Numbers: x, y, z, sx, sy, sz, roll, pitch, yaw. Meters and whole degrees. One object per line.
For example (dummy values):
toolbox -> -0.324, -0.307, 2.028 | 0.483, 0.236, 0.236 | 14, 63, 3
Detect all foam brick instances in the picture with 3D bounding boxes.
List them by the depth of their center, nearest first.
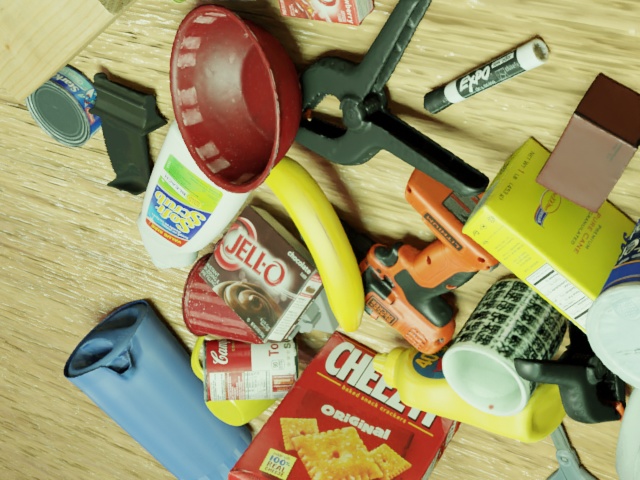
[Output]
foam brick -> 0.201, -0.069, 0.776 | 0.053, 0.051, 0.078 | 31, 143, 9

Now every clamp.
clamp -> 0.038, -0.118, 0.866 | 0.210, 0.036, 0.164 | 8, 118, 46
clamp -> 0.225, 0.094, 0.907 | 0.039, 0.120, 0.171 | 18, 162, 42

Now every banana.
banana -> -0.001, -0.002, 0.960 | 0.198, 0.037, 0.070 | 61, 161, -10

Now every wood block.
wood block -> -0.234, -0.216, 0.962 | 0.090, 0.090, 0.207 | 49, 142, -14

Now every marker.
marker -> 0.123, -0.123, 0.814 | 0.020, 0.020, 0.121 | 50, 143, -15

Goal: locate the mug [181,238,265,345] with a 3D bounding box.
mug -> -0.087, 0.053, 1.131 | 0.082, 0.093, 0.117 | 10, 106, 27

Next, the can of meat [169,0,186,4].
can of meat -> -0.087, -0.238, 0.841 | 0.084, 0.057, 0.102 | 8, 134, 32

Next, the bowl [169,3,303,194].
bowl -> -0.064, -0.124, 0.914 | 0.162, 0.055, 0.162 | 26, 124, 46

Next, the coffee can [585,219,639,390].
coffee can -> 0.261, 0.027, 0.751 | 0.103, 0.140, 0.103 | 23, 141, 20

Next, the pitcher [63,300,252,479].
pitcher -> -0.199, 0.200, 1.353 | 0.145, 0.149, 0.242 | -23, 116, 34

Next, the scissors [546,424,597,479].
scissors -> 0.238, 0.225, 1.083 | 0.096, 0.016, 0.201 | -18, 116, 49

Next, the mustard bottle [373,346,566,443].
mustard bottle -> 0.133, 0.137, 1.015 | 0.192, 0.096, 0.058 | 11, 110, 37

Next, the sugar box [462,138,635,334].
sugar box -> 0.203, 0.011, 0.824 | 0.176, 0.093, 0.048 | 38, 144, 1

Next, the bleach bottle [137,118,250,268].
bleach bottle -> -0.129, -0.034, 1.089 | 0.102, 0.068, 0.251 | 38, 146, 3

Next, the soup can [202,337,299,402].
soup can -> -0.075, 0.140, 1.160 | 0.102, 0.068, 0.068 | -2, 138, -4

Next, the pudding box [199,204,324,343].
pudding box -> -0.054, 0.033, 1.048 | 0.114, 0.039, 0.090 | 42, 105, 28

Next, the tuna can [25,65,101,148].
tuna can -> -0.265, -0.141, 1.114 | 0.086, 0.033, 0.086 | 23, 141, 20

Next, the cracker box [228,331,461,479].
cracker box -> 0.029, 0.214, 1.084 | 0.164, 0.213, 0.072 | 27, 140, 15

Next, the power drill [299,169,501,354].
power drill -> 0.076, 0.003, 0.957 | 0.184, 0.057, 0.188 | 41, 145, 2

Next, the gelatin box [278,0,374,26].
gelatin box -> -0.002, -0.212, 0.817 | 0.073, 0.030, 0.089 | 14, 137, 30
